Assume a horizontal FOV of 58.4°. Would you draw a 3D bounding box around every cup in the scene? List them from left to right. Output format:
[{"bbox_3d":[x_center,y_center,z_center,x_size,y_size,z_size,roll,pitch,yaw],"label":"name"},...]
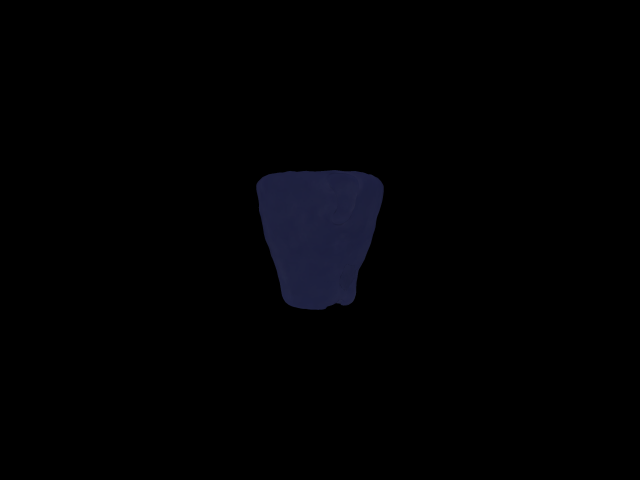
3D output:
[{"bbox_3d":[0.004,0.001,0.400,0.092,0.095,0.117,0,0,-15],"label":"cup"}]
